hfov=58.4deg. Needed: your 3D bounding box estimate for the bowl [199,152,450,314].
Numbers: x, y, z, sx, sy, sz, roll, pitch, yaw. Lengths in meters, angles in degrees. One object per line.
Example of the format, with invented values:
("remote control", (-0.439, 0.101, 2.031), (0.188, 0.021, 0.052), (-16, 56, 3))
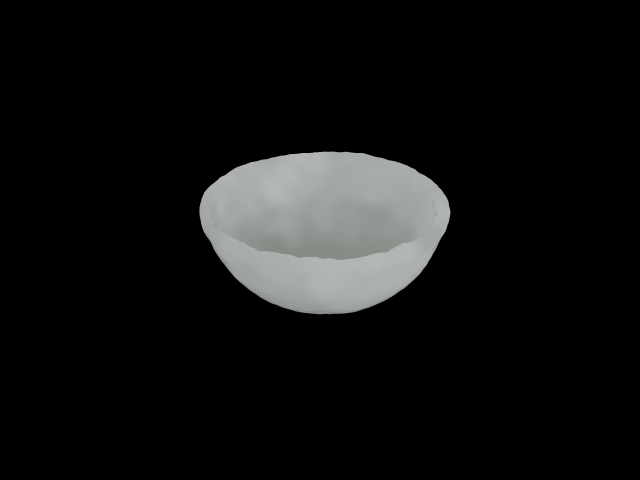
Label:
("bowl", (0.004, 0.001, 0.400), (0.167, 0.075, 0.167), (0, 31, 0))
